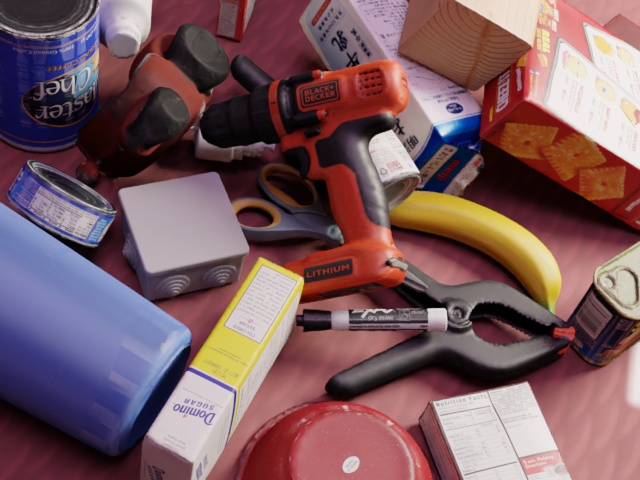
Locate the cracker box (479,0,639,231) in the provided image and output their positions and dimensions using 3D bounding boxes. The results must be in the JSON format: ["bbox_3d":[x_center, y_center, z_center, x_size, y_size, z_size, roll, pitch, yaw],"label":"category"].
[{"bbox_3d":[0.254,-0.122,1.006,0.213,0.072,0.164,28,50,-21],"label":"cracker box"}]

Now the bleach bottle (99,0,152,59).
[{"bbox_3d":[-0.191,-0.254,1.015,0.068,0.103,0.251,1,47,-14],"label":"bleach bottle"}]

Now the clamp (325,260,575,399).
[{"bbox_3d":[0.107,0.062,0.901,0.210,0.036,0.164,3,54,-5],"label":"clamp"}]

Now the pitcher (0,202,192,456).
[{"bbox_3d":[-0.218,0.051,0.794,0.243,0.145,0.149,30,66,6],"label":"pitcher"}]

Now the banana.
[{"bbox_3d":[0.140,0.000,0.954,0.198,0.037,0.069,33,54,13],"label":"banana"}]

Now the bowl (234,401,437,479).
[{"bbox_3d":[0.019,0.179,0.784,0.162,0.055,0.162,6,52,-8],"label":"bowl"}]

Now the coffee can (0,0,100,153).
[{"bbox_3d":[-0.243,-0.160,0.926,0.102,0.140,0.103,6,53,-8],"label":"coffee can"}]

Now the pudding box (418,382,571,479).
[{"bbox_3d":[0.138,0.171,0.825,0.090,0.039,0.113,-9,54,-17],"label":"pudding box"}]

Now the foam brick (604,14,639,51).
[{"bbox_3d":[0.306,-0.190,1.121,0.051,0.053,0.078,40,55,18],"label":"foam brick"}]

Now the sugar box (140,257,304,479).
[{"bbox_3d":[-0.073,0.107,0.794,0.048,0.093,0.176,27,53,9],"label":"sugar box"}]

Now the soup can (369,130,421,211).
[{"bbox_3d":[0.035,-0.077,0.932,0.068,0.069,0.102,-23,70,-26],"label":"soup can"}]

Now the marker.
[{"bbox_3d":[0.041,0.065,0.859,0.121,0.020,0.020,0,54,-2],"label":"marker"}]

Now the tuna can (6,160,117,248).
[{"bbox_3d":[-0.210,-0.030,0.871,0.086,0.086,0.034,33,96,13],"label":"tuna can"}]

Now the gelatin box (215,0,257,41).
[{"bbox_3d":[-0.079,-0.258,1.077,0.030,0.073,0.089,15,52,0],"label":"gelatin box"}]

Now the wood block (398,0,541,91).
[{"bbox_3d":[0.149,-0.255,0.979,0.090,0.091,0.206,25,60,-19],"label":"wood block"}]

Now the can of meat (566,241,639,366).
[{"bbox_3d":[0.264,0.052,0.911,0.101,0.084,0.057,-27,64,-28],"label":"can of meat"}]

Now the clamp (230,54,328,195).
[{"bbox_3d":[0.000,-0.117,1.011,0.120,0.039,0.171,-19,68,-25],"label":"clamp"}]

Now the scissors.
[{"bbox_3d":[-0.006,0.001,0.912,0.096,0.016,0.202,-28,51,-19],"label":"scissors"}]

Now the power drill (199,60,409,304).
[{"bbox_3d":[-0.008,-0.045,0.875,0.185,0.057,0.187,-11,80,21],"label":"power drill"}]
